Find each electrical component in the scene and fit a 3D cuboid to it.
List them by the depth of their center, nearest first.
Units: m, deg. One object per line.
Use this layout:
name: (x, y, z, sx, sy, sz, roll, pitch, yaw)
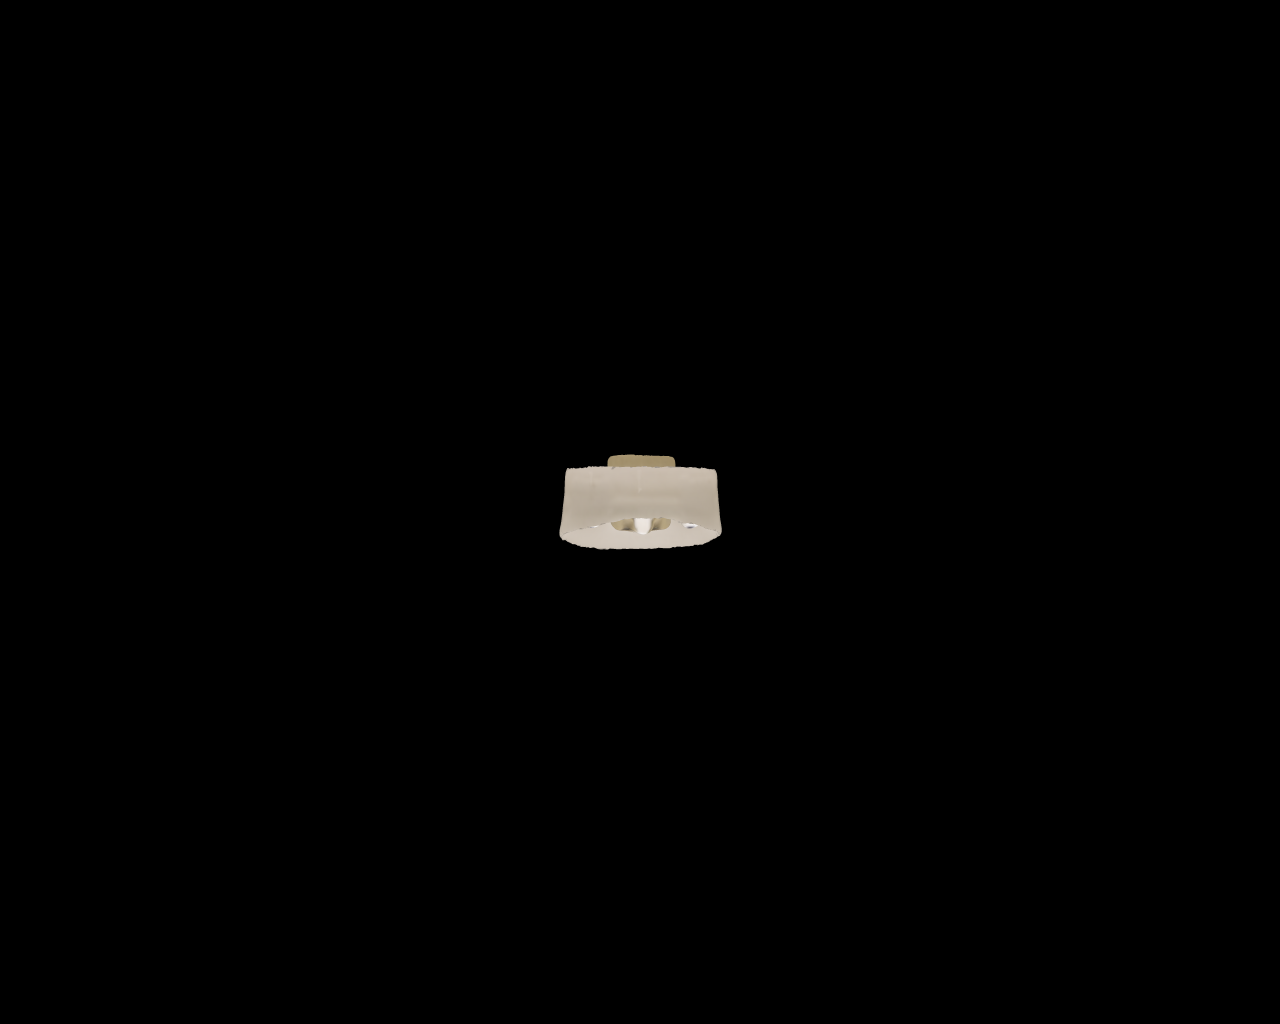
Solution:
electrical component: (0.001, -0.003, 0.650, 0.099, 0.064, 0.099, 0, 2, 0)
